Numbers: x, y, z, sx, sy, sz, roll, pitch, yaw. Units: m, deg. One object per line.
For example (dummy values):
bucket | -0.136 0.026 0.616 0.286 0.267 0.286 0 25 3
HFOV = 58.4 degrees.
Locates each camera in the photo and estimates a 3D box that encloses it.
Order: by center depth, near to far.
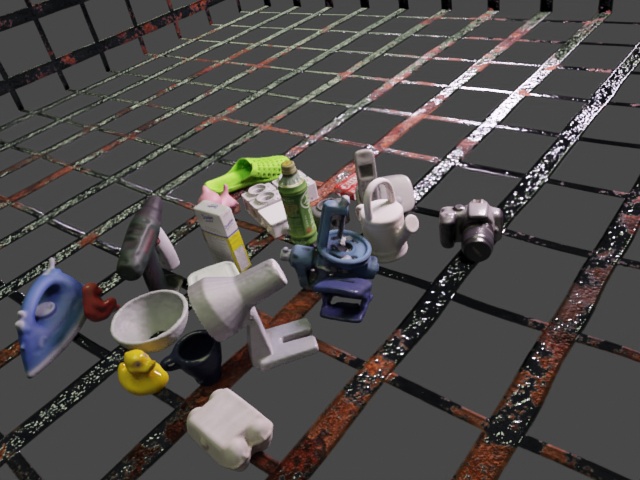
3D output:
camera | 0.336 -0.022 1.285 0.143 0.101 0.137 0 37 16

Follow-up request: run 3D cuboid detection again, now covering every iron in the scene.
iron | -0.614 0.163 1.271 0.118 0.142 0.258 -6 35 8

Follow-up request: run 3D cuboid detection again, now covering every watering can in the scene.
watering can | 0.148 -0.050 1.299 0.172 0.194 0.101 8 40 26

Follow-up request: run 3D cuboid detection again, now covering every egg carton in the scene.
egg carton | -0.156 0.322 0.976 0.149 0.069 0.107 22 47 39

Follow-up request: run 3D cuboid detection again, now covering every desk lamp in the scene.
desk lamp | -0.126 0.141 1.094 0.203 0.214 0.117 -17 35 -7

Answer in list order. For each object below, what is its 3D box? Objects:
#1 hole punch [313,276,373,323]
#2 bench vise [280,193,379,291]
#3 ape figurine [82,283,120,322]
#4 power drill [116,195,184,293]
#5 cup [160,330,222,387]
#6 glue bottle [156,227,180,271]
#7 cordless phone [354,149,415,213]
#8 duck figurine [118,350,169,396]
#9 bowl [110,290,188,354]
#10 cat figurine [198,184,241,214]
hole punch | 0.049 0.107 1.197 0.108 0.091 0.101 5 39 23
bench vise | 0.014 0.011 1.230 0.207 0.220 0.121 -16 35 -5
ape figurine | -0.516 0.137 1.321 0.077 0.092 0.076 19 46 37
power drill | -0.387 0.037 1.321 0.075 0.209 0.229 -5 36 10
cup | -0.236 0.239 1.093 0.118 0.095 0.091 -22 36 -14
glue bottle | -0.405 -0.006 1.417 0.077 0.173 0.037 16 44 34
cordless phone | 0.157 -0.148 1.441 0.147 0.185 0.094 -13 35 -1
duck figurine | -0.356 0.250 1.121 0.104 0.086 0.077 5 39 23
bowl | -0.352 0.186 1.220 0.167 0.075 0.167 -8 35 6
cat figurine | -0.285 -0.104 1.568 0.067 0.118 0.128 10 41 28
